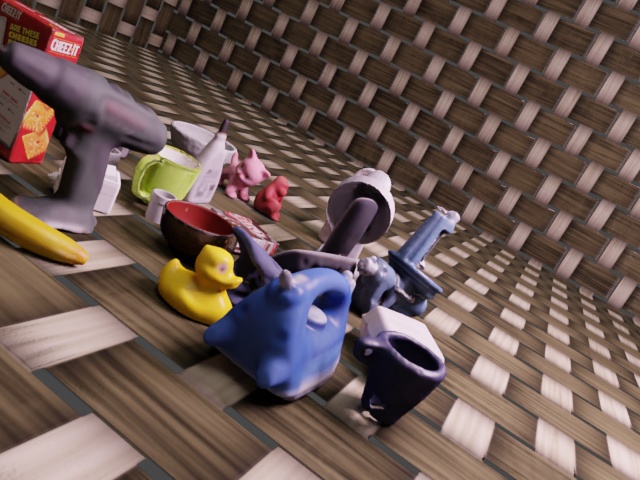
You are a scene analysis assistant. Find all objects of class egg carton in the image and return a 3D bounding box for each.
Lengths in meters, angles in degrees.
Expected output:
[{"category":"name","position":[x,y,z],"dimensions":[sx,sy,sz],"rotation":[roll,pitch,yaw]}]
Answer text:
[{"category":"egg carton","position":[0.113,0.157,0.820],"dimensions":[0.107,0.069,0.150],"rotation":[23,15,-15]}]

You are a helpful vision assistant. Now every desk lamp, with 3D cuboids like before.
[{"category":"desk lamp","position":[0.066,-0.031,1.092],"dimensions":[0.118,0.213,0.203],"rotation":[28,15,4]}]

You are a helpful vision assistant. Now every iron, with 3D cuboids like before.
[{"category":"iron","position":[-0.013,0.088,0.687],"dimensions":[0.118,0.141,0.259],"rotation":[33,16,22]}]

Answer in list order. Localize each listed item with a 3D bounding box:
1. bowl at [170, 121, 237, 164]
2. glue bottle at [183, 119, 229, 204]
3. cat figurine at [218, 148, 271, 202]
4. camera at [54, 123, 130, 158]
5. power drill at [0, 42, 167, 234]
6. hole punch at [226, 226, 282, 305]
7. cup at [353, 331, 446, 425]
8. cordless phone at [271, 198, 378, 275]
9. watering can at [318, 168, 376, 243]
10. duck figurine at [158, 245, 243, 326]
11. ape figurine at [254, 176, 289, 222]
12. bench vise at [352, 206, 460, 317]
[{"category":"bowl","position":[-0.290,-0.219,1.382],"dimensions":[0.167,0.074,0.167],"rotation":[26,15,-7]},{"category":"glue bottle","position":[-0.211,-0.152,1.099],"dimensions":[0.037,0.173,0.078],"rotation":[33,16,21]},{"category":"cat figurine","position":[-0.170,-0.153,1.280],"dimensions":[0.067,0.117,0.127],"rotation":[13,21,-44]},{"category":"camera","position":[-0.420,-0.215,1.086],"dimensions":[0.143,0.101,0.136],"rotation":[20,16,-25]},{"category":"power drill","position":[-0.313,-0.117,0.727],"dimensions":[0.075,0.208,0.230],"rotation":[36,17,32]},{"category":"hole punch","position":[-0.087,0.042,0.816],"dimensions":[0.101,0.091,0.108],"rotation":[17,18,-34]},{"category":"cup","position":[0.078,0.166,0.678],"dimensions":[0.118,0.095,0.091],"rotation":[21,16,-21]},{"category":"cordless phone","position":[0.009,0.003,0.930],"dimensions":[0.148,0.185,0.093],"rotation":[10,22,-49]},{"category":"watering can","position":[0.079,-0.068,1.282],"dimensions":[0.101,0.194,0.173],"rotation":[29,15,9]},{"category":"duck figurine","position":[-0.144,0.046,0.711],"dimensions":[0.104,0.086,0.078],"rotation":[30,15,9]},{"category":"ape figurine","position":[-0.100,-0.098,1.270],"dimensions":[0.076,0.092,0.078],"rotation":[32,15,16]},{"category":"bench vise","position":[0.161,0.042,0.997],"dimensions":[0.121,0.219,0.208],"rotation":[34,16,24]}]
